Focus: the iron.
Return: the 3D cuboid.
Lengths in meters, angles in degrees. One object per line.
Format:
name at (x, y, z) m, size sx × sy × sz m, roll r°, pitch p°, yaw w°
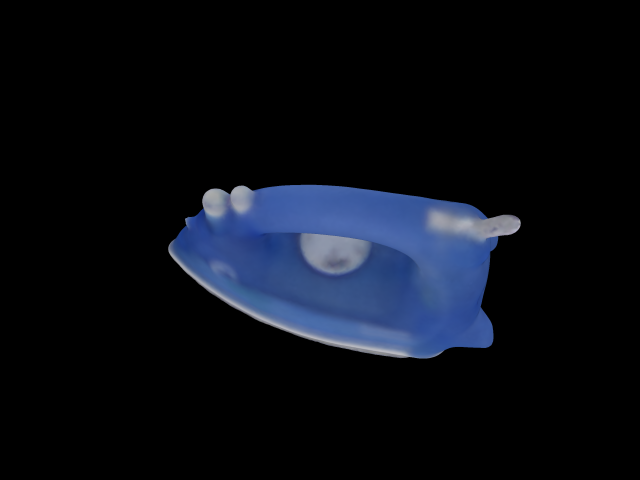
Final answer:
iron at (0.004, 0.001, 0.400) m, size 0.258 × 0.141 × 0.118 m, roll 8°, pitch 66°, yaw 3°
